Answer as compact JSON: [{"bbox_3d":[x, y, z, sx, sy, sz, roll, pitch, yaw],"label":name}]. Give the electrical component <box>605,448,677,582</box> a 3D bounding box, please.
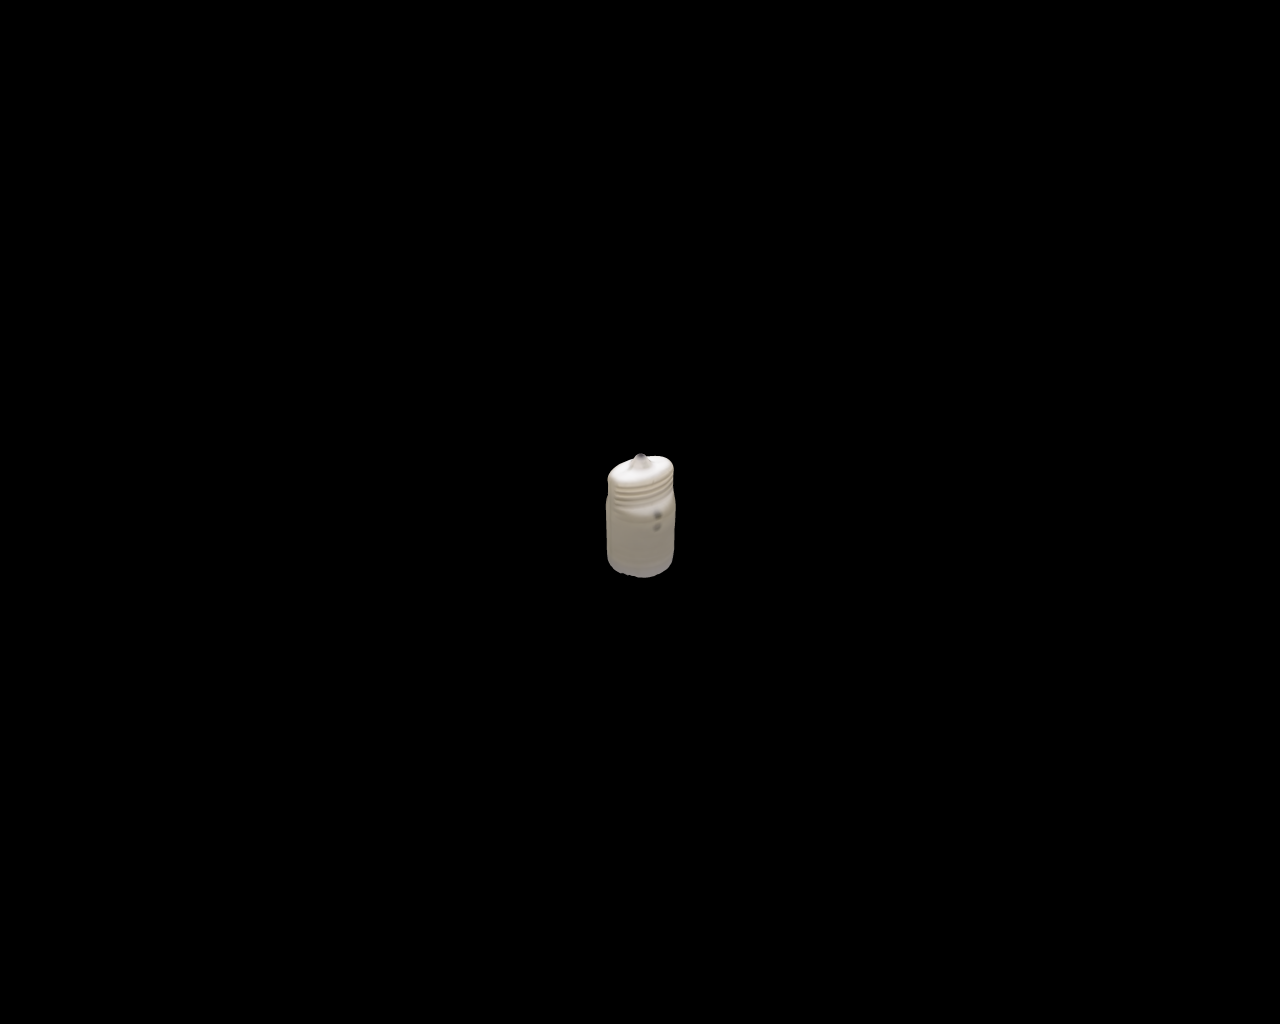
[{"bbox_3d":[0.001,-0.003,0.650,0.043,0.080,0.043,0,36,0],"label":"electrical component"}]
